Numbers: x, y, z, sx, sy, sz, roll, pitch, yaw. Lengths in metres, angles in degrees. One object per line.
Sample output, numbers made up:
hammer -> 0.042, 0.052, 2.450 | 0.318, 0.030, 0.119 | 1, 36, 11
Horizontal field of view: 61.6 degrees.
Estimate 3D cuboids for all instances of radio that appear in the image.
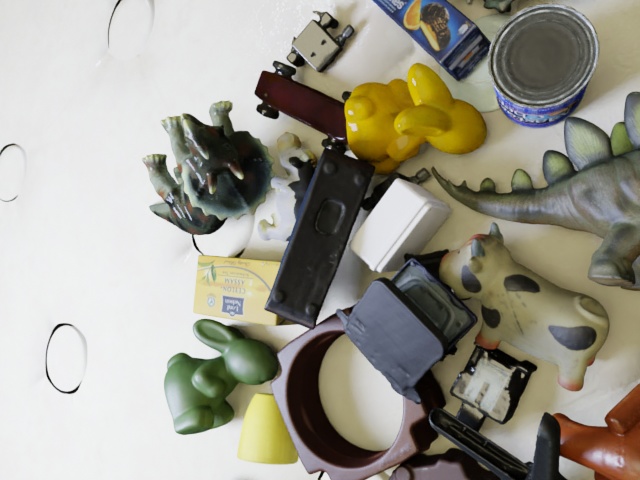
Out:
radio -> -0.001, -0.002, 0.709 | 0.073, 0.131, 0.229 | 20, 88, -2

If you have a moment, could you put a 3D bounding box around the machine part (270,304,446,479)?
machine part -> 0.048, 0.204, 0.718 | 0.201, 0.087, 0.201 | -36, 68, 22

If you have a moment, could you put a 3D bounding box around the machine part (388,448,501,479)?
machine part -> 0.157, 0.346, 0.653 | 0.180, 0.056, 0.179 | -3, 85, 30

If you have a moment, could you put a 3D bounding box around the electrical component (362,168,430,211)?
electrical component -> 0.102, -0.068, 0.724 | 0.094, 0.063, 0.021 | -36, 68, 23

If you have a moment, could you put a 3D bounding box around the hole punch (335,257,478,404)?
hole punch -> 0.101, 0.096, 0.617 | 0.142, 0.092, 0.115 | 45, 133, 15

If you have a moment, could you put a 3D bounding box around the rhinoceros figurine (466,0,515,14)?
rhinoceros figurine -> 0.248, -0.335, 0.662 | 0.191, 0.073, 0.112 | 15, 103, 30

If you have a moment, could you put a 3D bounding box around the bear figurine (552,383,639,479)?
bear figurine -> 0.336, 0.156, 0.540 | 0.196, 0.120, 0.132 | -60, 12, -16

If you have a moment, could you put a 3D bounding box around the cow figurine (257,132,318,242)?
cow figurine -> -0.033, -0.077, 0.806 | 0.098, 0.068, 0.167 | 8, 93, 27

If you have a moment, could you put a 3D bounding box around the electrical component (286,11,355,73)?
electrical component -> -0.004, -0.305, 0.830 | 0.078, 0.045, 0.102 | 39, 111, -1

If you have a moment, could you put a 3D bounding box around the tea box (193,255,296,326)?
tea box -> -0.113, 0.076, 0.841 | 0.170, 0.068, 0.098 | 1, 85, 31

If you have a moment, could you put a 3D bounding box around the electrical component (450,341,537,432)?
electrical component -> 0.200, 0.187, 0.646 | 0.075, 0.047, 0.119 | 24, 98, 32

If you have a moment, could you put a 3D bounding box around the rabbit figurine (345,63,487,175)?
rabbit figurine -> 0.126, -0.157, 0.684 | 0.173, 0.162, 0.122 | 13, 79, 15

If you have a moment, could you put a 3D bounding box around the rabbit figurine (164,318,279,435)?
rabbit figurine -> -0.146, 0.203, 0.843 | 0.170, 0.121, 0.159 | -27, 64, 8

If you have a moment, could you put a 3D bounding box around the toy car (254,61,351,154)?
toy car -> -0.016, -0.203, 0.818 | 0.202, 0.053, 0.089 | 31, 112, 26

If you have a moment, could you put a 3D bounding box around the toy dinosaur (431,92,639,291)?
toy dinosaur -> 0.335, -0.046, 0.561 | 0.472, 0.105, 0.198 | -4, 76, 33

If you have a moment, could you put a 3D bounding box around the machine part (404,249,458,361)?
machine part -> 0.144, 0.082, 0.676 | 0.039, 0.084, 0.138 | -7, 88, 60

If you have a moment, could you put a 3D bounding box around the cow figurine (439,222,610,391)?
cow figurine -> 0.222, 0.065, 0.605 | 0.195, 0.085, 0.127 | 28, 127, 32

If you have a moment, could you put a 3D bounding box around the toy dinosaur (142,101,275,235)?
toy dinosaur -> -0.190, -0.077, 0.850 | 0.404, 0.131, 0.192 | -47, 60, 55

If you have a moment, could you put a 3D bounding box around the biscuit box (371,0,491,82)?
biscuit box -> 0.136, -0.299, 0.715 | 0.063, 0.059, 0.203 | -47, 55, 21
